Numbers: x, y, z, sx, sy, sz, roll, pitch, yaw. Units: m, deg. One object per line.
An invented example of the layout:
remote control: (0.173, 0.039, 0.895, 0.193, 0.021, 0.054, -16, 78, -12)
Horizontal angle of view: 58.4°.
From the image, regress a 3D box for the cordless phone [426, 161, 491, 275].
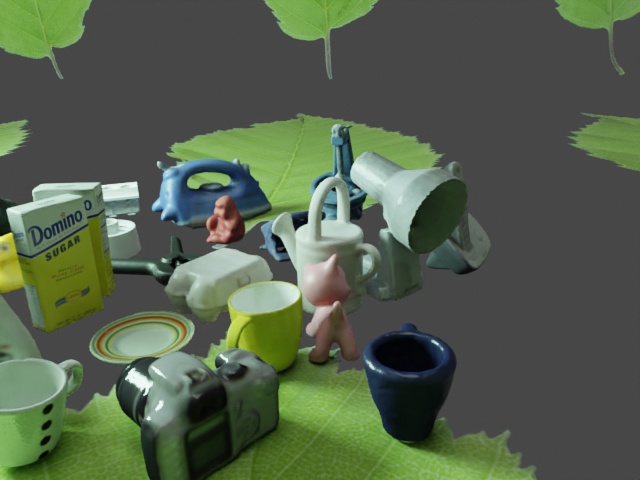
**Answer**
cordless phone: (0.241, -0.048, 0.972, 0.094, 0.185, 0.148, 8, 23, 24)

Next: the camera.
camera: (-0.133, 0.154, 0.578, 0.136, 0.101, 0.143, 18, 28, 40)

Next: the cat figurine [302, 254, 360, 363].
cat figurine: (0.012, 0.079, 0.744, 0.067, 0.118, 0.127, -4, 21, -8)

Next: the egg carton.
egg carton: (-0.148, 0.065, 0.857, 0.107, 0.069, 0.151, 14, 26, 35)

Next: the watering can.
watering can: (0.007, 0.004, 0.835, 0.172, 0.194, 0.101, 3, 21, 12)

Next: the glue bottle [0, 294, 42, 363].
glue bottle: (-0.355, 0.101, 0.626, 0.078, 0.173, 0.037, -8, 22, -16)

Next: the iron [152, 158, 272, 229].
iron: (-0.226, -0.113, 1.230, 0.259, 0.141, 0.118, -12, 24, -27)

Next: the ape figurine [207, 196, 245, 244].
ape figurine: (-0.182, -0.041, 1.106, 0.076, 0.092, 0.077, -12, 23, -26)

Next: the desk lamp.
desk lamp: (0.112, -0.019, 0.864, 0.118, 0.214, 0.202, -17, 26, -36)

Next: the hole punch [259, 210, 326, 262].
hole punch: (-0.051, -0.019, 1.043, 0.109, 0.091, 0.100, -10, 22, -22)

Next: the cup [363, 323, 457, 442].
cup: (0.090, 0.148, 0.591, 0.091, 0.095, 0.118, 1, 21, 6)

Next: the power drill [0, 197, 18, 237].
power drill: (-0.483, 0.038, 0.749, 0.075, 0.208, 0.230, 5, 22, 15)

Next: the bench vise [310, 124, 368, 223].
bench vise: (0.037, -0.133, 1.159, 0.121, 0.220, 0.207, -3, 21, -5)

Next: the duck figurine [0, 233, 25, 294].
duck figurine: (-0.511, 0.030, 0.946, 0.077, 0.086, 0.105, 4, 21, 13)
